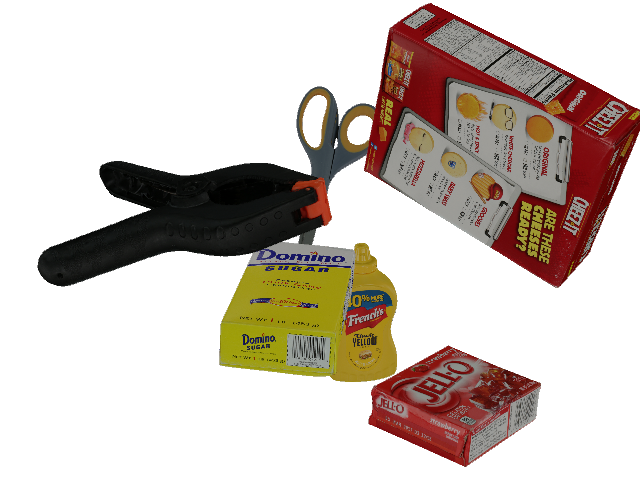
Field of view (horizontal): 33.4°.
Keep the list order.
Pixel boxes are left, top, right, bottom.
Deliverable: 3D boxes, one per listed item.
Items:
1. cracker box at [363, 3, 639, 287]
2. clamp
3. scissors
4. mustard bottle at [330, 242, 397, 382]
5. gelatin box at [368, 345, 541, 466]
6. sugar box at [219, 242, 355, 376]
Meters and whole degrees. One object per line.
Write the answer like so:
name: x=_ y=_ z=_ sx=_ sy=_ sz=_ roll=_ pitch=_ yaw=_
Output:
cracker box: x=0.149 y=-0.084 z=0.915 sx=0.214 sy=0.164 sz=0.072 roll=32 pitch=50 yaw=22
clamp: x=-0.082 y=-0.012 z=0.638 sx=0.172 sy=0.039 sz=0.120 roll=-1 pitch=40 yaw=23
scissors: x=0.017 y=-0.059 z=1.078 sx=0.096 sy=0.202 sz=0.016 roll=-3 pitch=-11 yaw=0
mustard bottle: x=0.056 y=0.095 z=1.443 sx=0.096 sy=0.192 sz=0.058 roll=-3 pitch=21 yaw=-7
gelatin box: x=0.086 y=0.102 z=0.676 sx=0.073 sy=0.030 sz=0.089 roll=20 pitch=25 yaw=36
sugar box: x=-0.024 y=0.052 z=0.901 sx=0.093 sy=0.048 sz=0.176 roll=6 pitch=24 yaw=4
